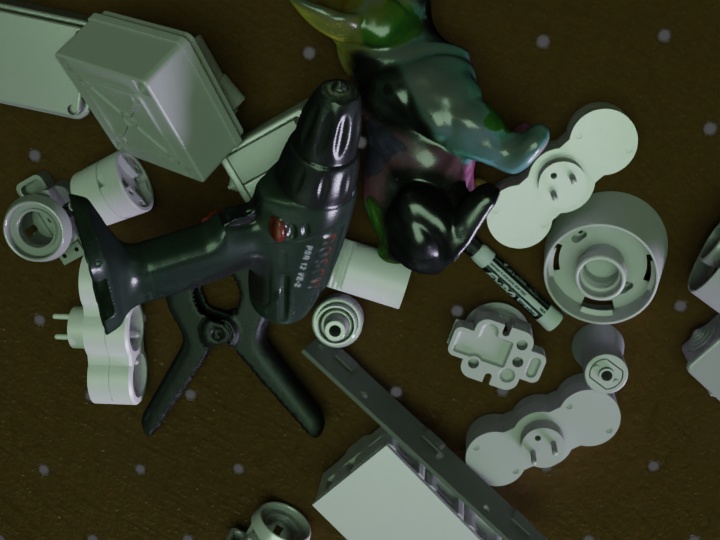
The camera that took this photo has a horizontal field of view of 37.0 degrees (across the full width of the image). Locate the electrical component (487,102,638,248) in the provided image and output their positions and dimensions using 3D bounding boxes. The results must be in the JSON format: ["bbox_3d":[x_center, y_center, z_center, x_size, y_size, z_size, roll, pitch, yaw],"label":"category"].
[{"bbox_3d":[0.157,-0.070,0.841,0.138,0.073,0.052,-43,99,16],"label":"electrical component"}]

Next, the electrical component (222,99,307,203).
[{"bbox_3d":[-0.068,-0.086,0.866,0.096,0.061,0.061,-27,103,13],"label":"electrical component"}]

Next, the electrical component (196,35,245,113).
[{"bbox_3d":[-0.124,-0.149,0.863,0.044,0.044,0.065,-36,105,15],"label":"electrical component"}]

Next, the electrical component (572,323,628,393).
[{"bbox_3d":[0.200,0.074,0.887,0.044,0.065,0.044,2,108,5],"label":"electrical component"}]

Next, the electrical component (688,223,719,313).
[{"bbox_3d":[0.303,-0.009,0.834,0.064,0.099,0.099,31,108,2],"label":"electrical component"}]

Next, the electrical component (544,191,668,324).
[{"bbox_3d":[0.199,-0.008,0.874,0.099,0.064,0.099,7,118,14],"label":"electrical component"}]

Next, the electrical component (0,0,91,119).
[{"bbox_3d":[-0.263,-0.171,0.861,0.113,0.057,0.078,12,108,2],"label":"electrical component"}]

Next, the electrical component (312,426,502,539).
[{"bbox_3d":[0.044,0.218,0.950,0.089,0.061,0.150,-41,99,16],"label":"electrical component"}]

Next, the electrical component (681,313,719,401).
[{"bbox_3d":[0.326,0.071,0.881,0.100,0.048,0.099,42,107,-8],"label":"electrical component"}]

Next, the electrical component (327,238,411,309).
[{"bbox_3d":[0.000,0.000,0.895,0.081,0.043,0.043,17,109,0],"label":"electrical component"}]

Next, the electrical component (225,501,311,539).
[{"bbox_3d":[-0.080,0.249,0.976,0.078,0.058,0.057,28,111,-3],"label":"electrical component"}]

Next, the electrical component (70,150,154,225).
[{"bbox_3d":[-0.206,-0.066,0.891,0.047,0.055,0.055,-21,104,16],"label":"electrical component"}]

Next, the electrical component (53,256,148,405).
[{"bbox_3d":[-0.230,0.050,0.930,0.074,0.052,0.138,1,108,6],"label":"electrical component"}]

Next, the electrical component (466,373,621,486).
[{"bbox_3d":[0.154,0.142,0.909,0.138,0.073,0.052,-27,103,13],"label":"electrical component"}]

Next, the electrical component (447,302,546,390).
[{"bbox_3d":[0.113,0.060,0.896,0.078,0.057,0.058,19,109,0],"label":"electrical component"}]

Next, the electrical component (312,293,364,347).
[{"bbox_3d":[-0.019,0.044,0.900,0.043,0.062,0.043,0,100,2],"label":"electrical component"}]

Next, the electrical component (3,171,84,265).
[{"bbox_3d":[-0.264,-0.040,0.903,0.058,0.057,0.078,-27,103,13],"label":"electrical component"}]

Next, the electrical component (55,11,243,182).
[{"bbox_3d":[-0.159,-0.132,0.818,0.109,0.056,0.108,22,153,34],"label":"electrical component"}]
